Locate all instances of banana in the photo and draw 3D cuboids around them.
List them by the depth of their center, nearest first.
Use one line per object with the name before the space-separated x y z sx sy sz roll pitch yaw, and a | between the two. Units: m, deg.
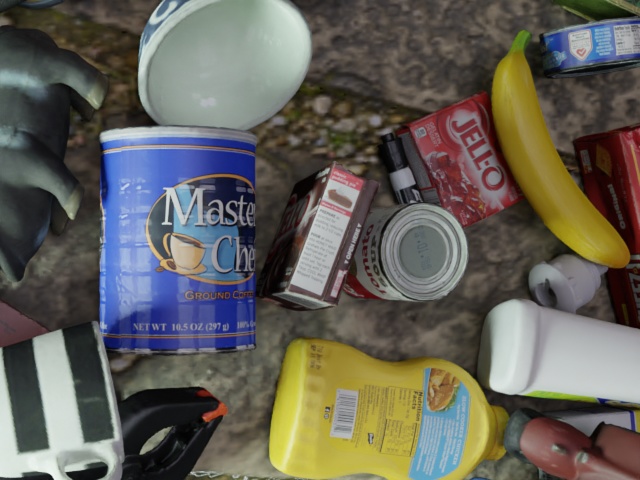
banana | 0.173 -0.058 0.797 0.069 0.037 0.198 -27 97 -21

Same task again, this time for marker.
marker | 0.069 -0.022 0.798 0.020 0.020 0.121 -21 95 -19

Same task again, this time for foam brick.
foam brick | -0.192 0.077 0.683 0.078 0.051 0.053 37 75 -15

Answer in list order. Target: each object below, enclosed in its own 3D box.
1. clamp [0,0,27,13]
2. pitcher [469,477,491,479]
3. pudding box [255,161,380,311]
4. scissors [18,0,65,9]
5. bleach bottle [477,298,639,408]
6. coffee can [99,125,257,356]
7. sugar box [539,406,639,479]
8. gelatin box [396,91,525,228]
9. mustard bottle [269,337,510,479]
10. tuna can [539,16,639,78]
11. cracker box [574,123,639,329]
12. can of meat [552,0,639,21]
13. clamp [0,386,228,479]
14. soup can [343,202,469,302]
clamp | -0.281 -0.137 0.656 0.164 0.036 0.210 36 85 7
pitcher | 0.070 0.279 0.726 0.242 0.149 0.145 -45 101 -19
pudding box | -0.005 0.001 0.721 0.039 0.114 0.090 22 80 -14
scissors | -0.128 -0.180 0.704 0.202 0.016 0.096 20 92 0
bleach bottle | 0.250 0.099 0.790 0.250 0.102 0.068 10 81 -5
coffee can | -0.092 0.001 0.695 0.102 0.103 0.140 0 88 -20
sugar box | 0.259 0.177 0.848 0.176 0.048 0.093 -2 89 -16
gelatin box | 0.108 -0.058 0.808 0.073 0.030 0.089 -25 97 -19
mustard bottle | 0.063 0.131 0.770 0.191 0.058 0.096 11 83 -19
tuna can | 0.213 -0.147 0.820 0.086 0.086 0.034 -8 93 -20
cracker box | 0.330 -0.030 0.866 0.213 0.072 0.164 -16 93 -19
can of meat | 0.238 -0.217 0.847 0.102 0.057 0.084 19 84 -18
clamp | -0.140 0.144 0.690 0.171 0.039 0.120 -42 138 -20
soup can | 0.052 0.009 0.747 0.068 0.102 0.068 1 88 -21
